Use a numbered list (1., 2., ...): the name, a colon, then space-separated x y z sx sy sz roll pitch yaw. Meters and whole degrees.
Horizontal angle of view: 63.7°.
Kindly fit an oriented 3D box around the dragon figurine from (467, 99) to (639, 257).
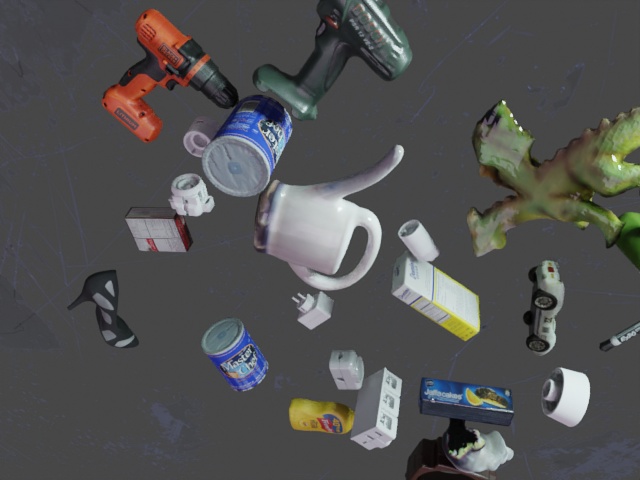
1. dragon figurine: 0.338 -0.117 0.737 0.243 0.125 0.400 23 130 6

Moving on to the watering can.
1. watering can: 0.003 -0.044 0.876 0.224 0.106 0.339 17 131 1

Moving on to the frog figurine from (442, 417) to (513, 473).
1. frog figurine: 0.373 0.497 1.222 0.157 0.124 0.137 39 161 -29
